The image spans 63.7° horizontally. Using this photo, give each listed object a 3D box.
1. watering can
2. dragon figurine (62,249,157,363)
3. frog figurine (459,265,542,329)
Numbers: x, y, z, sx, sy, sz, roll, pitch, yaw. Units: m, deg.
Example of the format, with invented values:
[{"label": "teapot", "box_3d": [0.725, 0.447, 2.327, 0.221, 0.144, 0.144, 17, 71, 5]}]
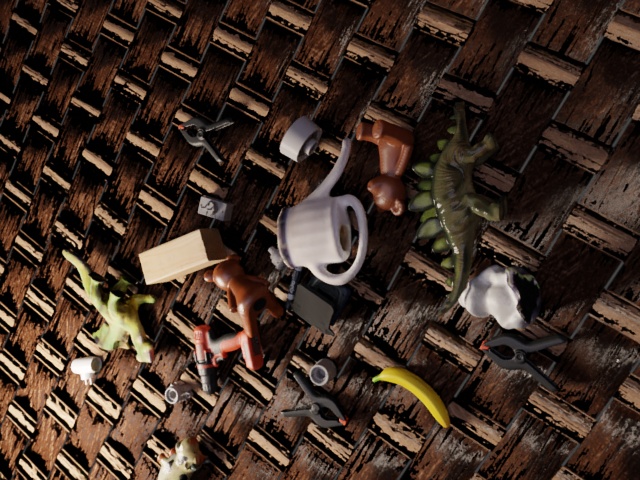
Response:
[{"label": "watering can", "box_3d": [0.004, -0.062, 1.231, 0.223, 0.103, 0.352, -10, 74, 22]}, {"label": "dragon figurine", "box_3d": [-0.611, 0.213, 1.478, 0.413, 0.123, 0.239, 28, 109, 20]}, {"label": "frog figurine", "box_3d": [0.378, 0.124, 1.092, 0.157, 0.124, 0.137, -30, 88, 56]}]
